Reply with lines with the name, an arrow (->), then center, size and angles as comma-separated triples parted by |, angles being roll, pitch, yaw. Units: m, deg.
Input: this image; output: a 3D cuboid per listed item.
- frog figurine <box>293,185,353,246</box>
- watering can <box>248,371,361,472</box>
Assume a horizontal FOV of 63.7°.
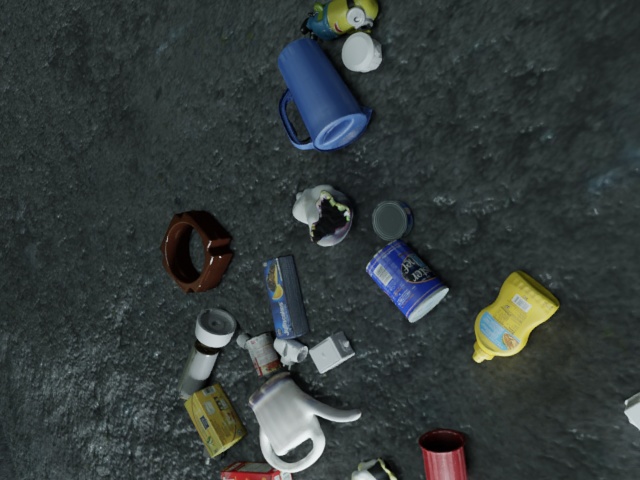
frog figurine -> 0.004, -0.060, 1.196 | 0.160, 0.123, 0.136 | -153, 56, -71
watering can -> -0.055, 0.420, 1.249 | 0.342, 0.104, 0.227 | -48, 66, 30
